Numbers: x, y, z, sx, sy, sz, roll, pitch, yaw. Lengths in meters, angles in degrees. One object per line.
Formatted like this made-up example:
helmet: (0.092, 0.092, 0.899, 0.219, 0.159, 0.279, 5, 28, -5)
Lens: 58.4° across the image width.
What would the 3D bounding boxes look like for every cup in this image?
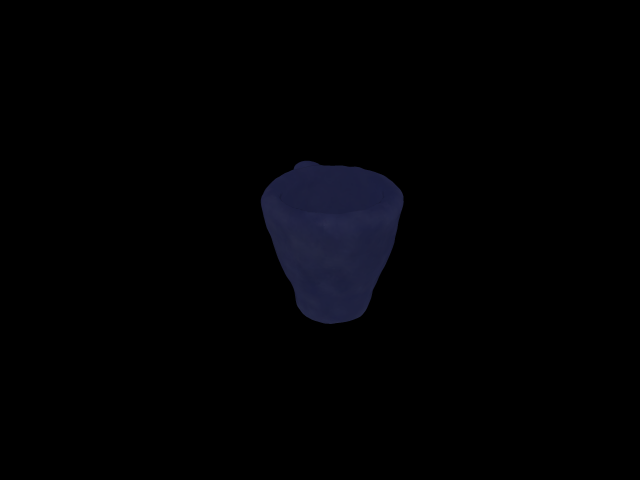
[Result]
cup: (0.004, 0.001, 0.400, 0.092, 0.095, 0.117, -9, 30, -16)
